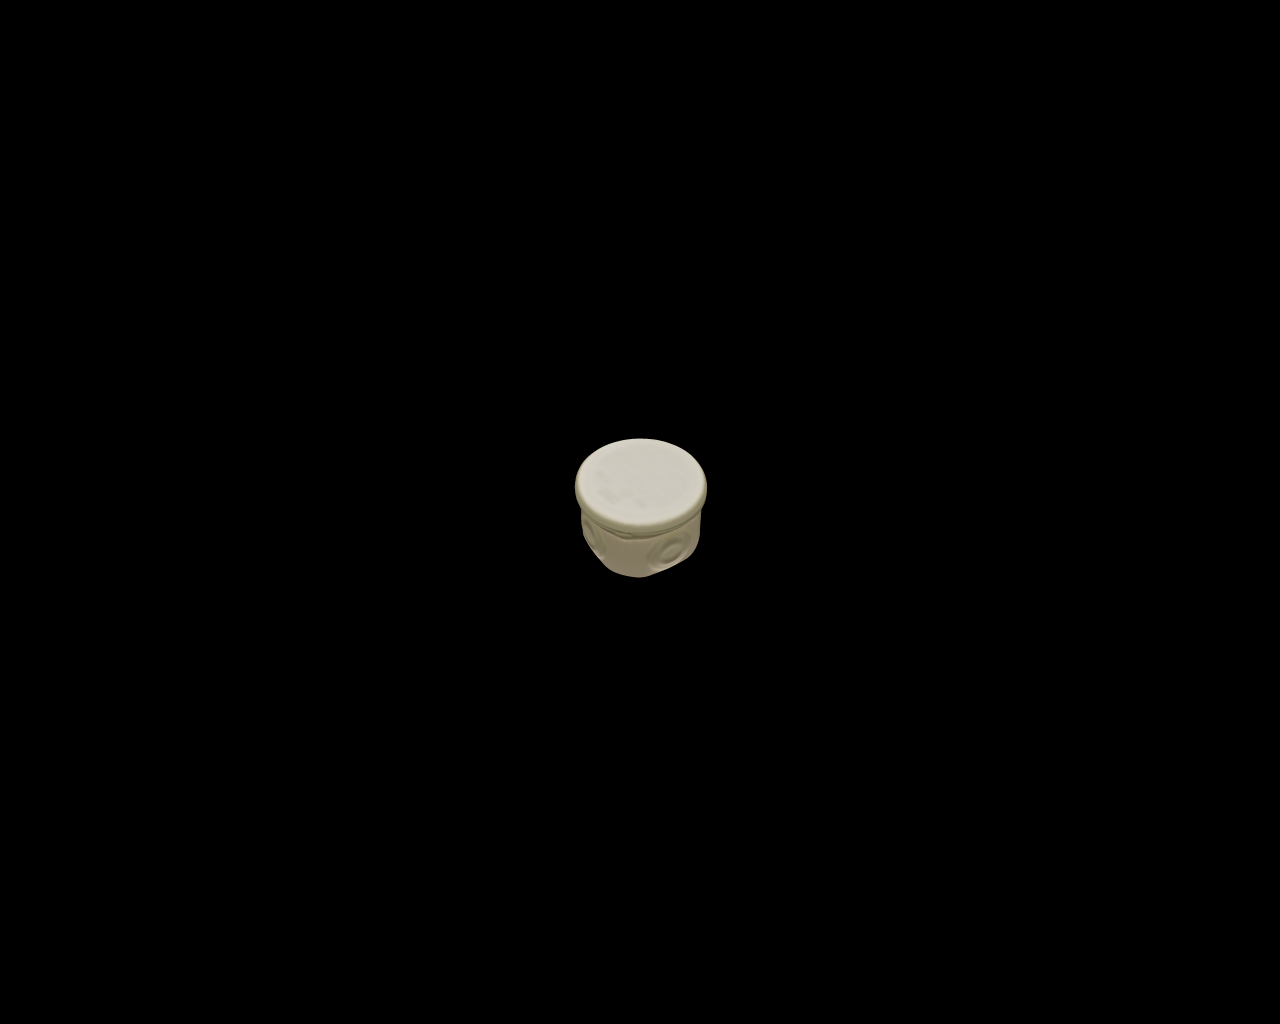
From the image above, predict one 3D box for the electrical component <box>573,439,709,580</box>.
[{"bbox_3d":[0.001,-0.003,0.650,0.080,0.050,0.080,0,45,0],"label":"electrical component"}]
